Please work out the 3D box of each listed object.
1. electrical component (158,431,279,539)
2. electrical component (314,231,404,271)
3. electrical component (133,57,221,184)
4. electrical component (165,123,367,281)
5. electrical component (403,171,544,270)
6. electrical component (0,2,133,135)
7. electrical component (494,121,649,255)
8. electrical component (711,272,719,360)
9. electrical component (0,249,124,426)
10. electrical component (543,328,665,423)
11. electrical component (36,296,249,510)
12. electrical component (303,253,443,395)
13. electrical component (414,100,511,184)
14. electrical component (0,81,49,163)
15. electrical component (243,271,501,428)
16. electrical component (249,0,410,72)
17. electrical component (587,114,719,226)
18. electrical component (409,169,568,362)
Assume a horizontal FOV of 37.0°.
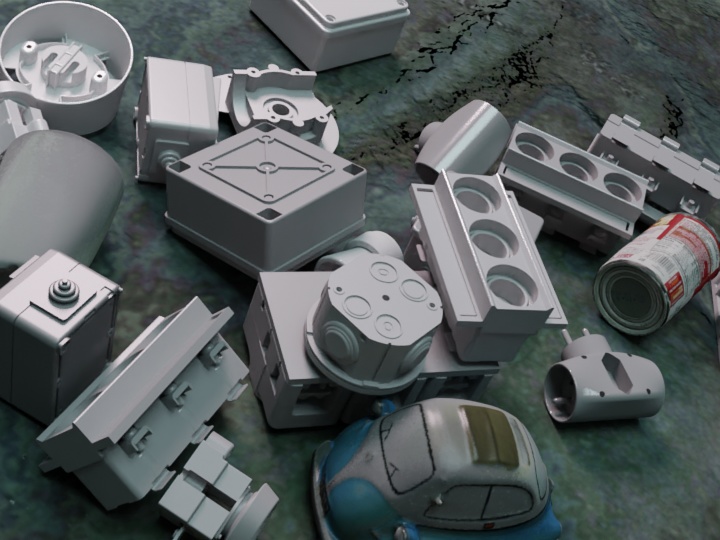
[{"bbox_3d":[-0.081,0.136,0.626,0.055,0.048,0.066,32,67,5],"label":"electrical component"},{"bbox_3d":[0.000,0.000,0.795,0.045,0.045,0.055,42,46,18],"label":"electrical component"},{"bbox_3d":[-0.139,-0.109,0.829,0.061,0.061,0.096,5,47,-19],"label":"electrical component"},{"bbox_3d":[-0.069,-0.052,0.788,0.109,0.056,0.109,28,41,30],"label":"electrical component"},{"bbox_3d":[0.087,-0.020,0.848,0.100,0.048,0.099,28,43,5],"label":"electrical component"},{"bbox_3d":[-0.229,-0.153,0.832,0.099,0.064,0.099,12,45,-12],"label":"electrical component"},{"bbox_3d":[0.175,-0.068,0.921,0.121,0.063,0.078,25,44,1],"label":"electrical component"},{"bbox_3d":[0.354,0.028,0.906,0.089,0.061,0.150,19,44,-5],"label":"electrical component"},{"bbox_3d":[-0.187,0.035,0.645,0.061,0.096,0.061,29,44,10],"label":"electrical component"},{"bbox_3d":[0.174,0.075,0.798,0.077,0.043,0.079,0,48,-23],"label":"electrical component"},{"bbox_3d":[-0.124,0.080,0.646,0.063,0.079,0.121,53,43,-13],"label":"electrical component"},{"bbox_3d":[0.009,0.033,0.670,0.080,0.051,0.080,12,45,-12],"label":"electrical component"},{"bbox_3d":[0.077,-0.106,0.922,0.077,0.043,0.079,-48,35,-14],"label":"electrical component"},{"bbox_3d":[-0.251,-0.101,0.769,0.048,0.066,0.055,10,52,-56],"label":"electrical component"},{"bbox_3d":[0.005,0.054,0.733,0.150,0.061,0.089,0,49,-23],"label":"electrical component"},{"bbox_3d":[-0.029,-0.247,1.012,0.109,0.056,0.108,-23,60,-38],"label":"electrical component"},{"bbox_3d":[0.263,-0.084,0.974,0.121,0.063,0.078,31,44,7],"label":"electrical component"},{"bbox_3d":[0.080,-0.002,0.725,0.079,0.063,0.121,3,48,-21],"label":"electrical component"}]
